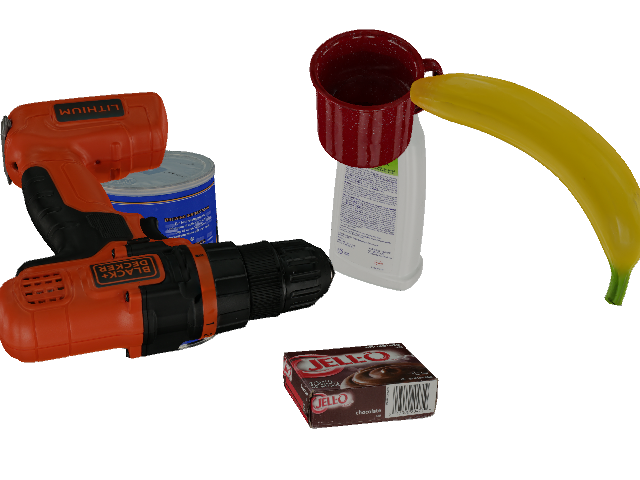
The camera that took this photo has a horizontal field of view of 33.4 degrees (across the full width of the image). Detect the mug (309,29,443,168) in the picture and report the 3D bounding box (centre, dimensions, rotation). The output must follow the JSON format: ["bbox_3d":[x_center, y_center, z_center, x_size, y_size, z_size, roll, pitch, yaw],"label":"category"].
[{"bbox_3d":[0.049,-0.119,0.894,0.117,0.093,0.081,-20,-34,-14],"label":"mug"}]

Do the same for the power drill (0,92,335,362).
[{"bbox_3d":[-0.103,-0.014,0.622,0.184,0.057,0.188,-8,41,-21],"label":"power drill"}]

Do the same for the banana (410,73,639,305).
[{"bbox_3d":[0.143,-0.052,0.679,0.069,0.198,0.037,-43,-17,6],"label":"banana"}]

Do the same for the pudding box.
[{"bbox_3d":[0.032,0.122,0.910,0.113,0.039,0.090,-1,16,-16],"label":"pudding box"}]

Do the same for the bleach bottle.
[{"bbox_3d":[0.068,-0.075,1.078,0.103,0.251,0.068,16,34,16],"label":"bleach bottle"}]

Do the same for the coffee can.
[{"bbox_3d":[-0.133,0.007,0.879,0.103,0.140,0.103,-2,21,1],"label":"coffee can"}]
